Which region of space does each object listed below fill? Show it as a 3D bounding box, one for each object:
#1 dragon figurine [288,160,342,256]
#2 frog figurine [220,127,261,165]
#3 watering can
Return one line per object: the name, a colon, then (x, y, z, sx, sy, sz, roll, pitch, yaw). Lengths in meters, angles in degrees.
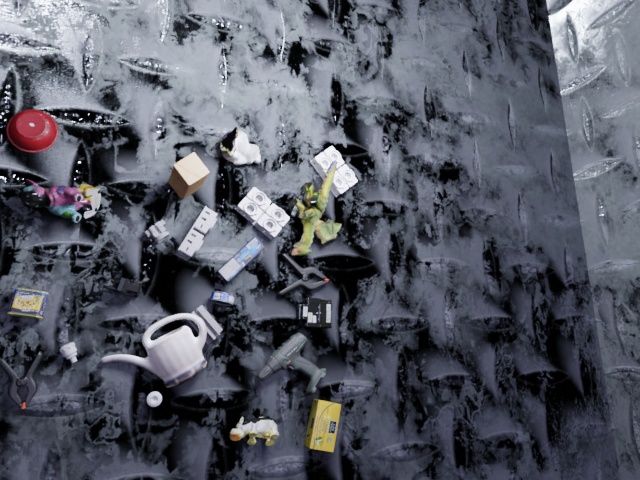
dragon figurine: (0.006, -0.104, 2.072, 0.417, 0.122, 0.238, -51, 129, -24)
frog figurine: (-0.310, -0.359, 2.034, 0.158, 0.122, 0.139, 22, 55, -54)
watering can: (-0.532, 0.394, 1.736, 0.349, 0.103, 0.224, -28, 91, -11)
